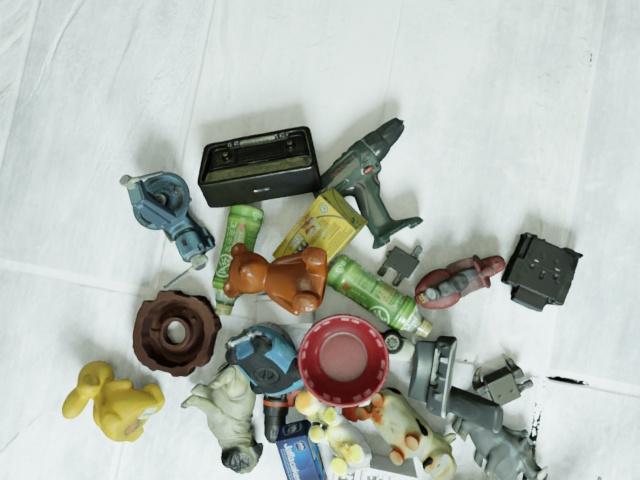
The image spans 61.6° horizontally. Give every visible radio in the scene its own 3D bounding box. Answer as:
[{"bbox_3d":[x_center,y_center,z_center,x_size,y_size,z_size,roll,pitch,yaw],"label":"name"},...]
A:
[{"bbox_3d":[-0.117,-0.144,1.055,0.230,0.073,0.131,-8,50,5],"label":"radio"}]

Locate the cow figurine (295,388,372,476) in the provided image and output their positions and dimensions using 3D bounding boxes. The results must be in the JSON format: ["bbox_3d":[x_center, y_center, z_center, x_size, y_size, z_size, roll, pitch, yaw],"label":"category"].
[{"bbox_3d":[0.028,0.337,0.965,0.068,0.098,0.167,-46,58,7],"label":"cow figurine"}]

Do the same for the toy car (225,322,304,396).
[{"bbox_3d":[-0.097,0.206,0.986,0.109,0.103,0.161,-29,118,22],"label":"toy car"}]

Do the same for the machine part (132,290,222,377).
[{"bbox_3d":[-0.288,0.185,1.081,0.179,0.056,0.179,0,86,7],"label":"machine part"}]

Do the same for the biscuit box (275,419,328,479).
[{"bbox_3d":[-0.025,0.438,1.001,0.063,0.059,0.202,-14,102,7],"label":"biscuit box"}]

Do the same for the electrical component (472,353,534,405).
[{"bbox_3d":[0.342,0.266,1.018,0.102,0.045,0.078,-32,111,5],"label":"electrical component"}]

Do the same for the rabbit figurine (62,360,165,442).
[{"bbox_3d":[-0.421,0.308,1.050,0.173,0.162,0.122,43,103,25],"label":"rabbit figurine"}]

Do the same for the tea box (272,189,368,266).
[{"bbox_3d":[-0.002,-0.003,1.027,0.098,0.068,0.169,46,119,6],"label":"tea box"}]

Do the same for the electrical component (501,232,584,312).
[{"bbox_3d":[0.415,0.066,1.019,0.115,0.058,0.134,22,87,9],"label":"electrical component"}]

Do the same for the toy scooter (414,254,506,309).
[{"bbox_3d":[0.263,0.075,0.994,0.184,0.135,0.075,-25,85,4],"label":"toy scooter"}]

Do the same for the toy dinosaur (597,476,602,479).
[{"bbox_3d":[0.290,0.554,0.950,0.472,0.105,0.198,-23,92,6],"label":"toy dinosaur"}]

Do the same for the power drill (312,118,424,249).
[{"bbox_3d":[0.116,-0.101,1.052,0.232,0.086,0.207,-34,87,4],"label":"power drill"}]

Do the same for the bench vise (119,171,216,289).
[{"bbox_3d":[-0.296,-0.047,1.019,0.129,0.240,0.224,-21,67,7],"label":"bench vise"}]

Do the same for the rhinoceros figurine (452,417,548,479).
[{"bbox_3d":[0.335,0.382,0.997,0.112,0.073,0.190,-42,82,-6],"label":"rhinoceros figurine"}]

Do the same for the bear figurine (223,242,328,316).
[{"bbox_3d":[-0.086,0.062,0.969,0.196,0.132,0.120,13,78,7],"label":"bear figurine"}]

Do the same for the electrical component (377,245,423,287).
[{"bbox_3d":[0.160,0.042,1.064,0.063,0.021,0.094,35,90,8],"label":"electrical component"}]

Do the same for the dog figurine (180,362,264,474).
[{"bbox_3d":[-0.148,0.334,1.038,0.172,0.121,0.190,-39,93,14],"label":"dog figurine"}]

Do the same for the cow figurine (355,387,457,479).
[{"bbox_3d":[0.171,0.358,0.994,0.195,0.127,0.085,45,115,23],"label":"cow figurine"}]

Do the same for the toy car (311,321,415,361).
[{"bbox_3d":[0.080,0.190,1.033,0.202,0.073,0.056,10,87,6],"label":"toy car"}]

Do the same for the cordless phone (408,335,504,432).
[{"bbox_3d":[0.252,0.252,0.954,0.088,0.184,0.146,12,86,-30],"label":"cordless phone"}]
